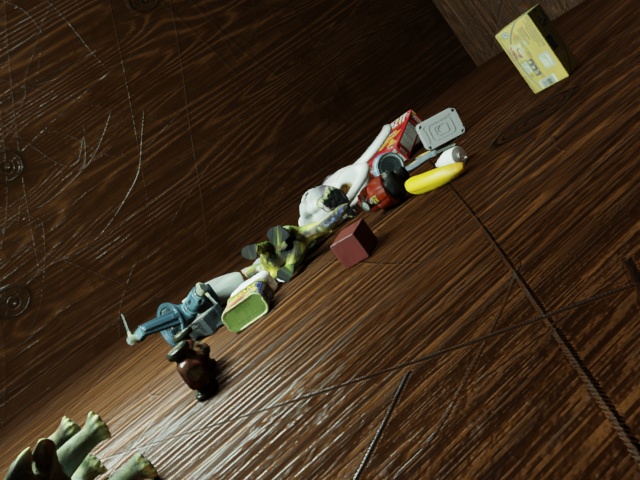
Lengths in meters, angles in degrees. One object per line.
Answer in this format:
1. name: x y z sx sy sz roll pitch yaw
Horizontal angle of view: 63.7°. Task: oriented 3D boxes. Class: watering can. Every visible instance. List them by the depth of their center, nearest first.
1. watering can: 0.099 -0.190 1.571 0.352 0.103 0.223 -59 16 -15

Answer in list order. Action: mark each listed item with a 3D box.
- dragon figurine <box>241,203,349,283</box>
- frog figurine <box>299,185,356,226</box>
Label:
1. dragon figurine: -0.051 0.007 1.246 0.406 0.122 0.245 -31 1 26
2. frog figurine: 0.004 -0.070 1.388 0.138 0.125 0.156 -2 -26 -35
